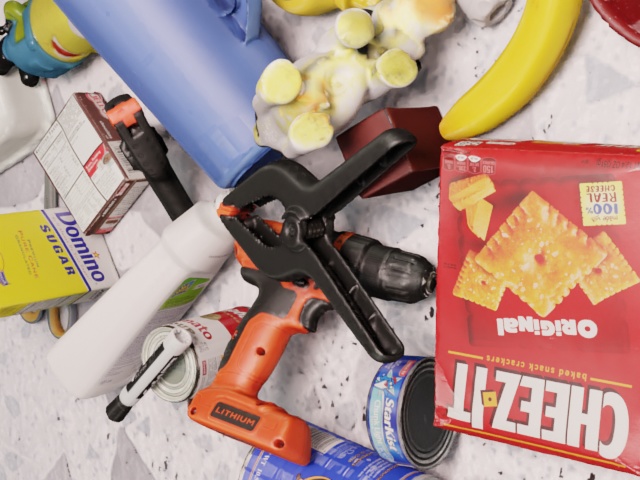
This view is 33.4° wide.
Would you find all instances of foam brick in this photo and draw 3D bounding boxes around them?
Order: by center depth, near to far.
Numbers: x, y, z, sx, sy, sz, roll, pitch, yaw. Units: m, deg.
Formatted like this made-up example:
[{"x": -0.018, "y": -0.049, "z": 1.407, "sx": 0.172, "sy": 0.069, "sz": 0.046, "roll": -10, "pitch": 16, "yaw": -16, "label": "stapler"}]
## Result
[{"x": 0.060, "y": -0.067, "z": 0.803, "sx": 0.051, "sy": 0.078, "sz": 0.053, "roll": -27, "pitch": 81, "yaw": 35, "label": "foam brick"}]

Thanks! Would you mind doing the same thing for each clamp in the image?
[{"x": -0.005, "y": 0.001, "z": 0.800, "sx": 0.210, "sy": 0.036, "sz": 0.164, "roll": 5, "pitch": 98, "yaw": 49, "label": "clamp"}, {"x": -0.147, "y": -0.070, "z": 0.929, "sx": 0.039, "sy": 0.171, "sz": 0.120, "roll": -38, "pitch": 83, "yaw": -5, "label": "clamp"}]

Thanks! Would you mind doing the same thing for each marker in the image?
[{"x": -0.145, "y": 0.115, "z": 0.890, "sx": 0.121, "sy": 0.020, "sz": 0.020, "roll": -47, "pitch": 69, "yaw": 32, "label": "marker"}]

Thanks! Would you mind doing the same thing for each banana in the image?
[{"x": 0.140, "y": -0.145, "z": 0.744, "sx": 0.070, "sy": 0.037, "sz": 0.198, "roll": 29, "pitch": 128, "yaw": 20, "label": "banana"}]

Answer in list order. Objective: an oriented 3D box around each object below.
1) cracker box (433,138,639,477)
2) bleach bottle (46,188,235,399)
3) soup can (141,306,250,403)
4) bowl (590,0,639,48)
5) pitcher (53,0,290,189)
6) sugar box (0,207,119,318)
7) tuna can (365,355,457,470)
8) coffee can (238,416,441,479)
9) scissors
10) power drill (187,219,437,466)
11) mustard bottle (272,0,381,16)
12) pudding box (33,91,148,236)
[{"x": 0.164, "y": 0.039, "z": 0.744, "sx": 0.164, "sy": 0.071, "sz": 0.214, "roll": 8, "pitch": 102, "yaw": 36, "label": "cracker box"}, {"x": -0.143, "y": 0.043, "z": 0.972, "sx": 0.068, "sy": 0.102, "sz": 0.251, "roll": 50, "pitch": 116, "yaw": 9, "label": "bleach bottle"}, {"x": -0.097, "y": 0.099, "z": 0.929, "sx": 0.069, "sy": 0.102, "sz": 0.068, "roll": 6, "pitch": 100, "yaw": 37, "label": "soup can"}, {"x": 0.243, "y": -0.193, "z": 0.660, "sx": 0.162, "sy": 0.055, "sz": 0.162, "roll": 6, "pitch": 100, "yaw": 36, "label": "bowl"}, {"x": -0.106, "y": -0.169, "z": 0.857, "sx": 0.145, "sy": 0.149, "sz": 0.243, "roll": -39, "pitch": 88, "yaw": -1, "label": "pitcher"}, {"x": -0.278, "y": 0.021, "z": 1.008, "sx": 0.048, "sy": 0.175, "sz": 0.093, "roll": -31, "pitch": 79, "yaw": 38, "label": "sugar box"}, {"x": 0.072, "y": 0.131, "z": 0.818, "sx": 0.034, "sy": 0.085, "sz": 0.086, "roll": 0, "pitch": 96, "yaw": 38, "label": "tuna can"}, {"x": 0.017, "y": 0.213, "z": 0.860, "sx": 0.141, "sy": 0.102, "sz": 0.103, "roll": 18, "pitch": 107, "yaw": 34, "label": "coffee can"}, {"x": -0.294, "y": 0.005, "z": 1.119, "sx": 0.096, "sy": 0.016, "sz": 0.202, "roll": -9, "pitch": 91, "yaw": 37, "label": "scissors"}, {"x": -0.013, "y": 0.078, "z": 0.847, "sx": 0.185, "sy": 0.057, "sz": 0.187, "roll": 12, "pitch": 71, "yaw": 34, "label": "power drill"}, {"x": -0.018, "y": -0.234, "z": 0.849, "sx": 0.192, "sy": 0.058, "sz": 0.096, "roll": 41, "pitch": 120, "yaw": 25, "label": "mustard bottle"}, {"x": -0.223, "y": -0.074, "z": 1.040, "sx": 0.090, "sy": 0.039, "sz": 0.113, "roll": -46, "pitch": 67, "yaw": 33, "label": "pudding box"}]
